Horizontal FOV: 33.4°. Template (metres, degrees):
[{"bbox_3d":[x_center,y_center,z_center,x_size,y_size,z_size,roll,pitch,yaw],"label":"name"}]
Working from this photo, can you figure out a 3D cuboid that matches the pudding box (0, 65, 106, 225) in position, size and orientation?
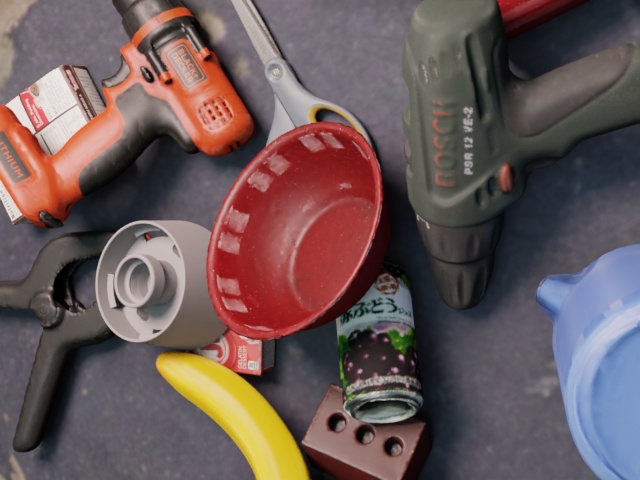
[{"bbox_3d":[-0.222,-0.077,0.870,0.114,0.039,0.090,-31,83,22],"label":"pudding box"}]

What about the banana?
[{"bbox_3d":[-0.054,0.146,0.765,0.198,0.069,0.037,58,147,37],"label":"banana"}]

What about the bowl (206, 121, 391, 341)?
[{"bbox_3d":[-0.005,0.001,0.745,0.162,0.055,0.162,-23,53,35],"label":"bowl"}]

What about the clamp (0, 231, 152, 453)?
[{"bbox_3d":[-0.216,0.067,0.877,0.210,0.036,0.164,-30,83,18],"label":"clamp"}]

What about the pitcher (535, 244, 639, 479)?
[{"bbox_3d":[0.206,0.076,0.603,0.149,0.242,0.145,-17,88,14],"label":"pitcher"}]

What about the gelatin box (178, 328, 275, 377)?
[{"bbox_3d":[-0.071,0.057,0.824,0.073,0.030,0.089,5,95,21],"label":"gelatin box"}]

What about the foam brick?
[{"bbox_3d":[0.034,0.148,0.767,0.078,0.051,0.053,20,64,19],"label":"foam brick"}]

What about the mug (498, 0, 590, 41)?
[{"bbox_3d":[0.125,-0.190,0.700,0.082,0.093,0.117,-24,78,16],"label":"mug"}]

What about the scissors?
[{"bbox_3d":[-0.039,-0.107,0.807,0.202,0.016,0.096,48,108,12],"label":"scissors"}]

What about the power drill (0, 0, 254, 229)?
[{"bbox_3d":[-0.168,-0.110,0.806,0.187,0.057,0.184,-32,80,-1],"label":"power drill"}]
